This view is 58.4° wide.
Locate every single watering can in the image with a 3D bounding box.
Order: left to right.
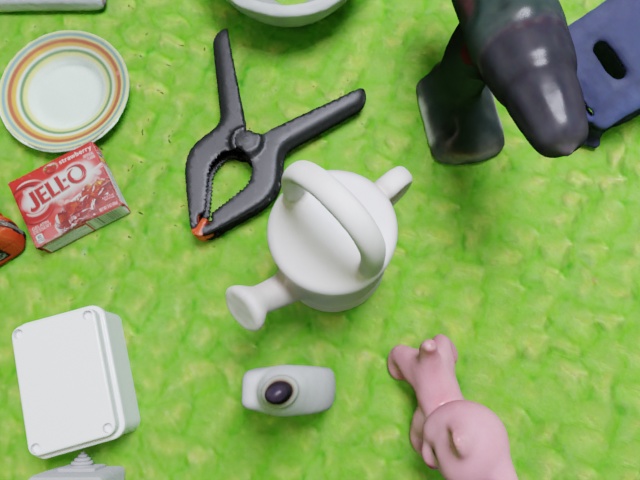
[{"bbox_3d":[0.006,0.003,0.447,0.101,0.194,0.173,25,78,7],"label":"watering can"}]

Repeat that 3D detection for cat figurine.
[{"bbox_3d":[0.104,0.137,0.453,0.067,0.118,0.128,-18,77,-3],"label":"cat figurine"}]

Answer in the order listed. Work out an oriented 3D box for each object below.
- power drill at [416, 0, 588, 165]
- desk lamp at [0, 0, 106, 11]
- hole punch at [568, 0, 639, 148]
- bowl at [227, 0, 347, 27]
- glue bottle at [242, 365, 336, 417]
[{"bbox_3d":[0.138,-0.142,0.472,0.075,0.208,0.229,-12,77,-2],"label":"power drill"},{"bbox_3d":[-0.326,-0.315,0.516,0.203,0.213,0.118,0,77,1],"label":"desk lamp"},{"bbox_3d":[0.270,-0.160,0.534,0.101,0.091,0.108,-28,78,-5],"label":"hole punch"},{"bbox_3d":[-0.031,-0.278,0.574,0.167,0.075,0.167,0,77,1],"label":"bowl"},{"bbox_3d":[-0.027,0.113,0.432,0.078,0.173,0.037,-1,77,1],"label":"glue bottle"}]
